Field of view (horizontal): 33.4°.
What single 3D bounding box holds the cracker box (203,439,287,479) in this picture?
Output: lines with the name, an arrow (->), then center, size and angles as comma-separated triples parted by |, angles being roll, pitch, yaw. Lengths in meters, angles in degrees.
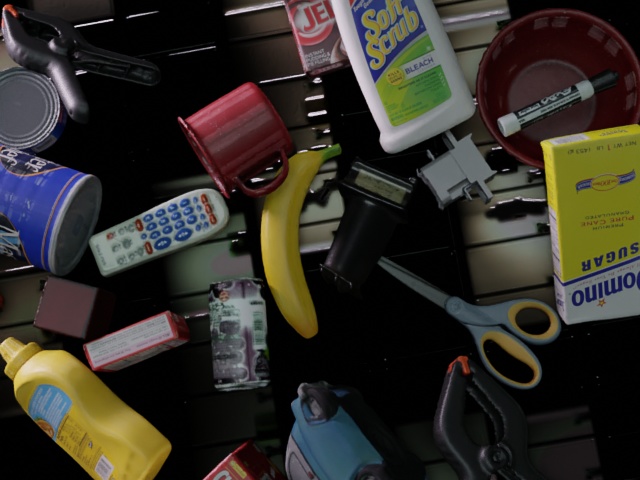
cracker box -> -0.124, 0.281, 0.952 | 0.213, 0.164, 0.072 | -43, 85, -3

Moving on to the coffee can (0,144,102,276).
coffee can -> -0.297, -0.036, 1.034 | 0.140, 0.103, 0.103 | 19, 84, 6

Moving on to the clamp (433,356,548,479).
clamp -> 0.152, 0.213, 0.989 | 0.164, 0.036, 0.210 | -16, 72, -23

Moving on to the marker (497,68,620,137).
marker -> 0.225, -0.130, 1.004 | 0.121, 0.020, 0.020 | -25, 82, -1

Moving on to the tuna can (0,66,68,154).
tuna can -> -0.301, -0.130, 1.081 | 0.086, 0.034, 0.086 | 0, 82, 3

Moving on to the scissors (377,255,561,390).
scissors -> 0.151, 0.057, 1.042 | 0.096, 0.016, 0.202 | -42, 82, -4

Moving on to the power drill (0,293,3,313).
power drill -> -0.423, 0.080, 1.050 | 0.184, 0.057, 0.187 | 44, 89, 4

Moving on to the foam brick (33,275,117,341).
foam brick -> -0.234, 0.068, 1.030 | 0.051, 0.078, 0.053 | 13, 81, 5

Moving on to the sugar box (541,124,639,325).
sugar box -> 0.263, -0.013, 0.997 | 0.093, 0.048, 0.176 | -9, 105, 2

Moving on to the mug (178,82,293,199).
mug -> -0.073, -0.092, 1.033 | 0.081, 0.093, 0.117 | -33, 61, -7

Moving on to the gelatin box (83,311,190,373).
gelatin box -> -0.174, 0.097, 1.024 | 0.089, 0.073, 0.030 | -22, 81, 0

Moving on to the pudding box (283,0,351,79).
pudding box -> 0.027, -0.222, 1.074 | 0.113, 0.039, 0.090 | -17, 82, 1

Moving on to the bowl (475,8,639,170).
bowl -> 0.231, -0.141, 1.043 | 0.162, 0.055, 0.162 | 0, 83, 3

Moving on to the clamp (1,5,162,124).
clamp -> -0.257, -0.176, 1.059 | 0.171, 0.120, 0.039 | 26, 126, 10

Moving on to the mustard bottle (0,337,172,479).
mustard bottle -> -0.231, 0.161, 1.012 | 0.192, 0.096, 0.058 | 40, 47, 8

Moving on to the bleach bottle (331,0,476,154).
bleach bottle -> 0.054, -0.214, 1.007 | 0.103, 0.068, 0.251 | -25, 105, 11

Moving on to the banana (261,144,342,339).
banana -> -0.025, -0.005, 1.048 | 0.069, 0.037, 0.198 | 7, 83, 6
